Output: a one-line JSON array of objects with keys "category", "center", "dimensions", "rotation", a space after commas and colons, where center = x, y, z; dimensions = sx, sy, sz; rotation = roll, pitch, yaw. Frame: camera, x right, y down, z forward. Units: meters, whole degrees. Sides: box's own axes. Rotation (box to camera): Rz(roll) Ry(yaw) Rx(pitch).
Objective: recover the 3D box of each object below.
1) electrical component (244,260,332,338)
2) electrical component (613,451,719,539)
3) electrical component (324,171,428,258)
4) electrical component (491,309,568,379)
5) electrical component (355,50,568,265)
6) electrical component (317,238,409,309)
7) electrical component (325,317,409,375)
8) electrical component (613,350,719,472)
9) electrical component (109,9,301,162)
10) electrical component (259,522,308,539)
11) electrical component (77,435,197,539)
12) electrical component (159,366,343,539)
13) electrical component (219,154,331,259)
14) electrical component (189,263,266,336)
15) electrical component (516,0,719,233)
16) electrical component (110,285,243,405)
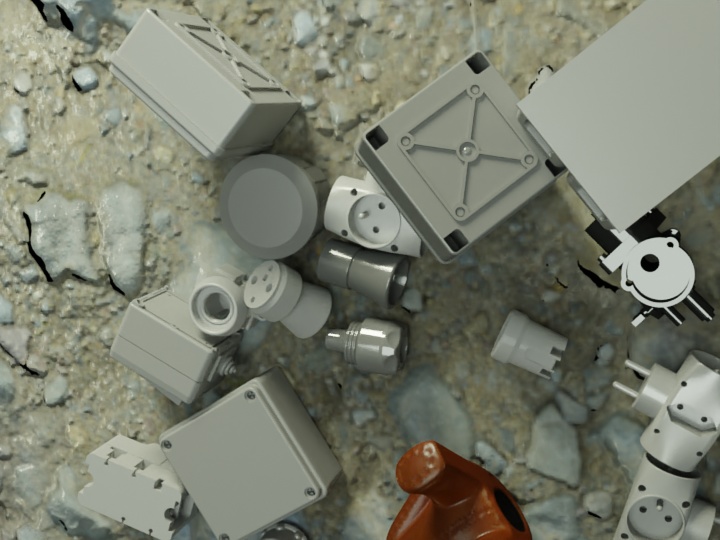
[{"category": "electrical component", "center": [-0.056, 0.022, 0.835], "dimensions": [0.045, 0.045, 0.055], "rotation": [-42, 129, 20]}, {"category": "electrical component", "center": [0.235, 0.183, 0.789], "dimensions": [0.079, 0.044, 0.077], "rotation": [19, 106, 13]}, {"category": "electrical component", "center": [0.020, -0.057, 0.808], "dimensions": [0.077, 0.044, 0.079], "rotation": [17, 106, 14]}, {"category": "electrical component", "center": [0.126, 0.056, 0.801], "dimensions": [0.046, 0.040, 0.040], "rotation": [25, 107, 5]}, {"category": "electrical component", "center": [0.071, -0.078, 0.760], "dimensions": [0.109, 0.056, 0.108], "rotation": [-37, 88, -7]}, {"category": "electrical component", "center": [0.000, 0.000, 0.828], "dimensions": [0.065, 0.044, 0.044], "rotation": [18, 106, 18]}, {"category": "electrical component", "center": [0.004, 0.058, 0.837], "dimensions": [0.062, 0.043, 0.043], "rotation": [7, 103, 17]}, {"category": "electrical component", "center": [0.223, 0.092, 0.775], "dimensions": [0.079, 0.043, 0.077], "rotation": [28, 108, 11]}, {"category": "electrical component", "center": [-0.112, -0.137, 0.799], "dimensions": [0.109, 0.109, 0.056], "rotation": [42, 107, 6]}, {"category": "electrical component", "center": [-0.071, 0.241, 0.887], "dimensions": [0.048, 0.062, 0.048], "rotation": [4, 102, 17]}, {"category": "electrical component", "center": [-0.183, 0.182, 0.914], "dimensions": [0.089, 0.056, 0.050], "rotation": [20, 106, 13]}, {"category": "electrical component", "center": [-0.089, 0.152, 0.878], "dimensions": [0.109, 0.056, 0.108], "rotation": [-32, 90, 21]}, {"category": "electrical component", "center": [-0.064, -0.051, 0.832], "dimensions": [0.080, 0.051, 0.080], "rotation": [4, 102, 17]}, {"category": "electrical component", "center": [-0.106, 0.025, 0.858], "dimensions": [0.066, 0.055, 0.048], "rotation": [28, 108, 10]}, {"category": "electrical component", "center": [0.207, -0.123, 0.705], "dimensions": [0.186, 0.060, 0.105], "rotation": [-38, 88, 5]}, {"category": "electrical component", "center": [-0.145, 0.066, 0.875], "dimensions": [0.096, 0.062, 0.061], "rotation": [30, 108, 10]}]
